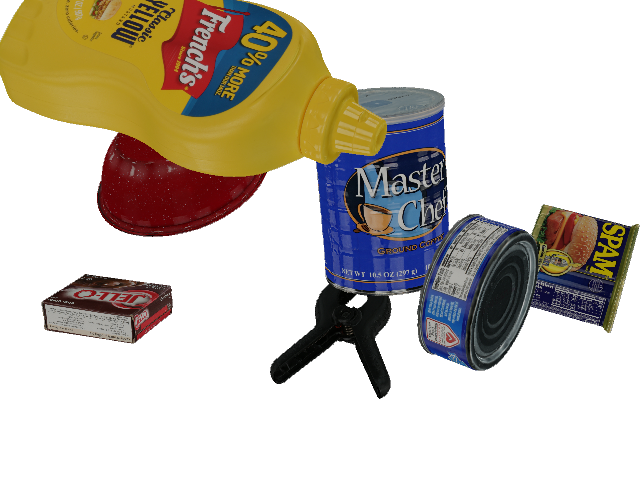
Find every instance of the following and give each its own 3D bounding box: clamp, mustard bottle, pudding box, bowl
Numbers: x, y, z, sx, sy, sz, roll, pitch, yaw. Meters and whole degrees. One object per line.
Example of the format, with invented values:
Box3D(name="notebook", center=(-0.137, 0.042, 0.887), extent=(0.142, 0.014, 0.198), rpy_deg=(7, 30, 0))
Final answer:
Box3D(name="clamp", center=(0.035, 0.092, 1.084), extent=(0.120, 0.171, 0.039), rpy_deg=(17, -40, 18))
Box3D(name="mustard bottle", center=(-0.057, -0.081, 0.530), extent=(0.192, 0.096, 0.058), rpy_deg=(22, -34, 17))
Box3D(name="pudding box", center=(-0.230, 0.073, 1.160), extent=(0.114, 0.039, 0.090), rpy_deg=(5, 18, 19))
Box3D(name="bowl", center=(-0.130, -0.076, 0.945), extent=(0.162, 0.055, 0.162), rpy_deg=(-10, 41, 8))

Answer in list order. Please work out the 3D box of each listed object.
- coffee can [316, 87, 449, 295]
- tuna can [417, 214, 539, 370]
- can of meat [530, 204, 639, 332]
Box3D(name="coffee can", center=(0.049, -0.041, 0.835), extent=(0.103, 0.140, 0.103), rpy_deg=(-5, 19, 1))
Box3D(name="tuna can", center=(0.092, 0.030, 0.610), extent=(0.034, 0.086, 0.086), rpy_deg=(20, 10, 31))
Box3D(name="can of meat", center=(0.217, 0.020, 0.907), extent=(0.084, 0.057, 0.102), rpy_deg=(16, 44, 16))
